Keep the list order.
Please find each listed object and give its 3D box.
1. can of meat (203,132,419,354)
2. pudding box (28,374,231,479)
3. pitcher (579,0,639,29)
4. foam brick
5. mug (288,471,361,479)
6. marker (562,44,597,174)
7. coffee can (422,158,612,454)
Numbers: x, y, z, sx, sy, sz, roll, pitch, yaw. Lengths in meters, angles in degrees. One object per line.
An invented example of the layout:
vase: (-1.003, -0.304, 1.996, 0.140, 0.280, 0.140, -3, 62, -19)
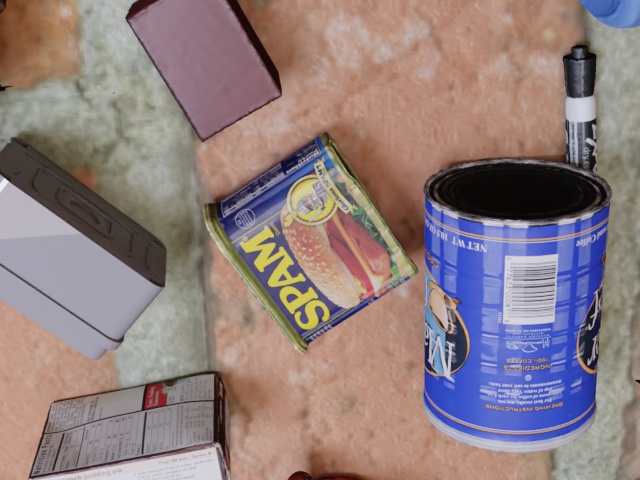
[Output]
can of meat: (-0.004, 0.001, 0.615, 0.084, 0.057, 0.102, -33, 112, 6)
pudding box: (-0.110, 0.124, 0.637, 0.113, 0.090, 0.039, -12, 112, -1)
pitcher: (0.234, -0.183, 0.511, 0.243, 0.145, 0.149, -20, 105, -2)
foam brick: (-0.061, -0.102, 0.568, 0.051, 0.053, 0.078, -28, 111, 7)
mug: (0.008, 0.197, 0.681, 0.093, 0.081, 0.117, -28, 112, 7)
marker: (0.153, -0.054, 0.625, 0.020, 0.020, 0.121, -8, 113, -2)
coffee can: (0.110, 0.035, 0.612, 0.102, 0.103, 0.140, -4, 113, -3)
